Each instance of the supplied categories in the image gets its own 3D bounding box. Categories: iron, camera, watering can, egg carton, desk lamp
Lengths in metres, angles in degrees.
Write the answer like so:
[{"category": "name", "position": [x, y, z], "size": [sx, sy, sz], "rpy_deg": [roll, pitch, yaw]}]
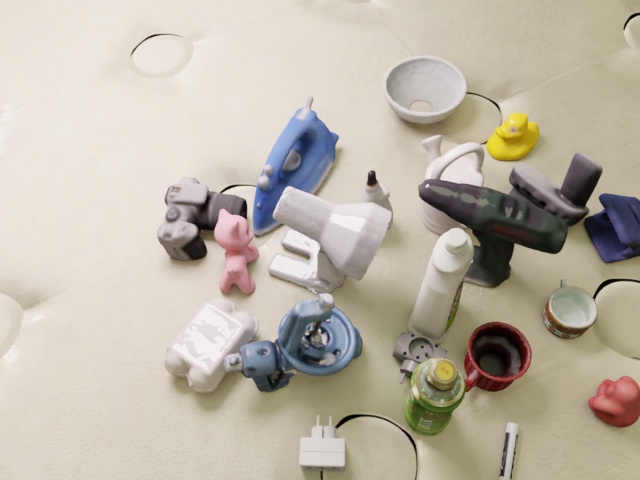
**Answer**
[{"category": "iron", "position": [-0.062, -0.140, 1.054], "size": [0.118, 0.141, 0.258], "rpy_deg": [22, 64, 16]}, {"category": "camera", "position": [-0.208, -0.044, 1.031], "size": [0.136, 0.101, 0.143], "rpy_deg": [6, 60, 7]}, {"category": "watering can", "position": [0.224, -0.103, 0.984], "size": [0.101, 0.194, 0.172], "rpy_deg": [-39, 65, -17]}, {"category": "egg carton", "position": [-0.175, 0.167, 0.925], "size": [0.107, 0.069, 0.150], "rpy_deg": [28, 65, 18]}, {"category": "desk lamp", "position": [0.008, 0.003, 0.925], "size": [0.203, 0.214, 0.118], "rpy_deg": [17, 62, 13]}]

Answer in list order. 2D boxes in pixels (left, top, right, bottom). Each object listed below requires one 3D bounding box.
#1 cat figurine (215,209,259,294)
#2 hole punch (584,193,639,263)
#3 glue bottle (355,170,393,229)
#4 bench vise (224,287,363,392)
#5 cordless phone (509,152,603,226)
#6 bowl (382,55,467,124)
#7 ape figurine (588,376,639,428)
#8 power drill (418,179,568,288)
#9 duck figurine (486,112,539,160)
[{"category": "cat figurine", "position": [-0.148, 0.014, 0.984], "size": [0.067, 0.118, 0.128], "rpy_deg": [-2, 60, 3]}, {"category": "hole punch", "position": [0.526, -0.028, 0.981], "size": [0.101, 0.091, 0.108], "rpy_deg": [-11, 60, -3]}, {"category": "glue bottle", "position": [0.089, -0.065, 0.983], "size": [0.078, 0.173, 0.037], "rpy_deg": [-22, 61, -8]}, {"category": "bench vise", "position": [-0.035, 0.156, 0.835], "size": [0.207, 0.220, 0.121], "rpy_deg": [-31, 63, -14]}, {"category": "cordless phone", "position": [0.405, -0.108, 0.981], "size": [0.094, 0.185, 0.147], "rpy_deg": [-42, 65, -18]}, {"category": "bowl", "position": [0.210, -0.292, 1.164], "size": [0.167, 0.075, 0.167], "rpy_deg": [-2, 60, 3]}, {"category": "ape figurine", "position": [0.438, 0.230, 0.836], "size": [0.078, 0.092, 0.076], "rpy_deg": [-11, 60, -3]}, {"category": "power drill", "position": [0.262, -0.008, 0.918], "size": [0.229, 0.208, 0.076], "rpy_deg": [13, 62, 11]}, {"category": "duck figurine", "position": [0.376, -0.209, 1.099], "size": [0.104, 0.086, 0.077], "rpy_deg": [-22, 61, -9]}]
